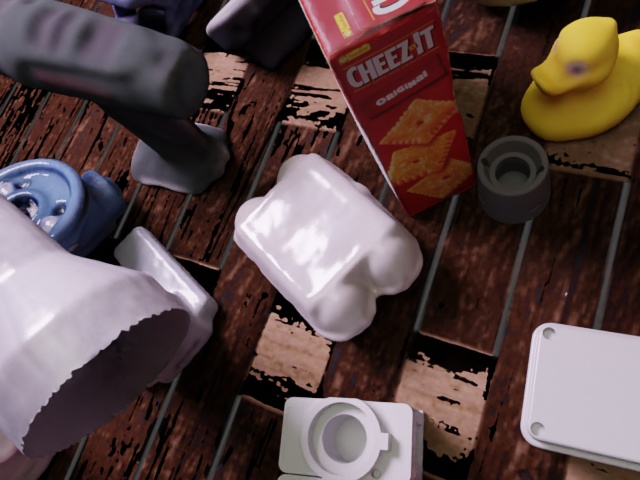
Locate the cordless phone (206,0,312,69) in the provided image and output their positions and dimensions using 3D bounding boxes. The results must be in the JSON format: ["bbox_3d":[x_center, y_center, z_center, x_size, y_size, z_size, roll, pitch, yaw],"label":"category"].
[{"bbox_3d":[-0.065,-0.263,0.518,0.094,0.185,0.147,40,86,28],"label":"cordless phone"}]

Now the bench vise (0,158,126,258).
[{"bbox_3d":[-0.277,0.004,0.468,0.121,0.220,0.207,10,73,23],"label":"bench vise"}]

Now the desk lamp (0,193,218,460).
[{"bbox_3d":[-0.168,0.050,0.414,0.202,0.214,0.118,40,86,28],"label":"desk lamp"}]

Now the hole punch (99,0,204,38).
[{"bbox_3d":[-0.198,-0.273,0.623,0.108,0.091,0.101,22,78,26],"label":"hole punch"}]

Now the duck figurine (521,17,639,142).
[{"bbox_3d":[0.201,-0.131,0.427,0.104,0.086,0.077,-30,62,6],"label":"duck figurine"}]

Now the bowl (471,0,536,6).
[{"bbox_3d":[0.170,-0.263,0.497,0.167,0.075,0.167,-7,67,17],"label":"bowl"}]

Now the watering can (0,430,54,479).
[{"bbox_3d":[-0.298,0.141,0.436,0.172,0.194,0.101,-22,64,11],"label":"watering can"}]

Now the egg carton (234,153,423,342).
[{"bbox_3d":[0.004,0.002,0.454,0.107,0.069,0.150,-46,62,-2],"label":"egg carton"}]

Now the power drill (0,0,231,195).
[{"bbox_3d":[-0.177,-0.121,0.489,0.228,0.209,0.076,12,74,24],"label":"power drill"}]
